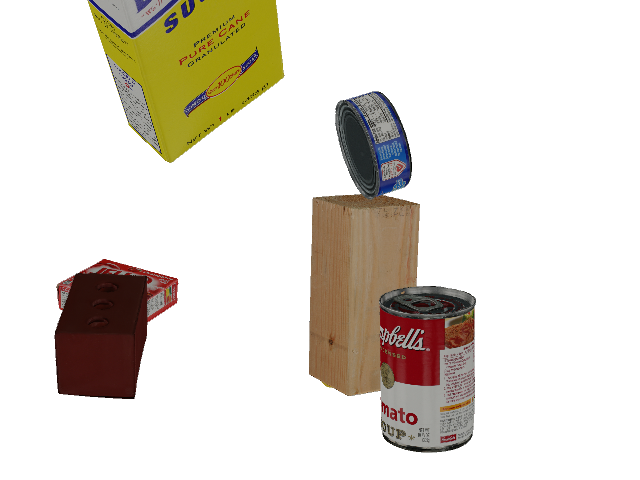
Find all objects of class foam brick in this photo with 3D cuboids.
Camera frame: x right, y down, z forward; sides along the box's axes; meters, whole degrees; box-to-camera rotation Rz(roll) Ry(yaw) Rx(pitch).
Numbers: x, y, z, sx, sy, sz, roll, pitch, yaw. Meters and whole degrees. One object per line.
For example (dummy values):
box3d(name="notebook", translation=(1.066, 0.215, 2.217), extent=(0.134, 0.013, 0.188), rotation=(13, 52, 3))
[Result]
box3d(name="foam brick", translation=(-0.148, 0.064, 0.730), extent=(0.053, 0.051, 0.078), rotation=(3, 29, -4))

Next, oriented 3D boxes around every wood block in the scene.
box3d(name="wood block", translation=(0.047, 0.057, 1.192), extent=(0.090, 0.206, 0.091), rotation=(-5, 13, -31))

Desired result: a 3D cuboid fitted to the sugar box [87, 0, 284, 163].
box3d(name="sugar box", translation=(-0.069, -0.124, 0.553), extent=(0.093, 0.048, 0.176), rotation=(-41, -21, -17))

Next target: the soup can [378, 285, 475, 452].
box3d(name="soup can", translation=(0.076, 0.090, 0.759), extent=(0.068, 0.102, 0.068), rotation=(-1, 14, 0))

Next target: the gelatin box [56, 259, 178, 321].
box3d(name="gelatin box", translation=(-0.191, 0.049, 1.006), extent=(0.089, 0.030, 0.073), rotation=(14, 24, 23))

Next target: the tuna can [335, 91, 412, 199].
box3d(name="tuna can", translation=(0.044, -0.080, 0.888), extent=(0.033, 0.086, 0.086), rotation=(-19, 4, -13))

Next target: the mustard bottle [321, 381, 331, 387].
box3d(name="mustard bottle", translation=(0.045, 0.104, 1.446), extent=(0.096, 0.192, 0.058), rotation=(-4, 21, -10))
